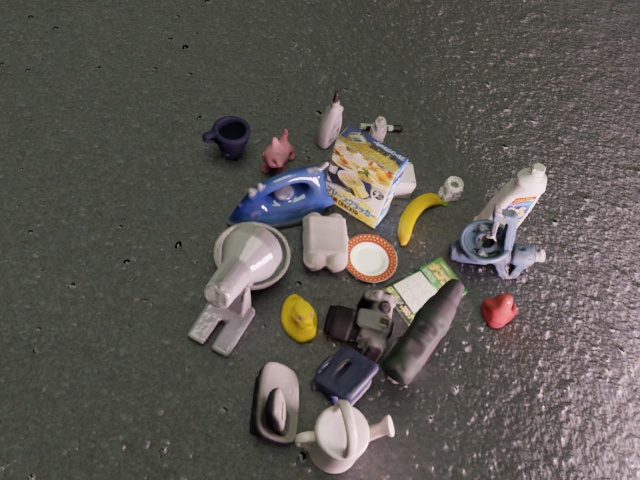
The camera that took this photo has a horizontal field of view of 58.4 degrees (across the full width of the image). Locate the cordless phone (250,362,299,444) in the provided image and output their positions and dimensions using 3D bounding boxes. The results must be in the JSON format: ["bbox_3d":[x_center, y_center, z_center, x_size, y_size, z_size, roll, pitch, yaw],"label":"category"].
[{"bbox_3d":[-0.077,0.286,1.054,0.094,0.185,0.147,3,57,-8],"label":"cordless phone"}]

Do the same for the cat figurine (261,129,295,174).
[{"bbox_3d":[-0.102,-0.218,1.411,0.067,0.118,0.128,19,56,2],"label":"cat figurine"}]

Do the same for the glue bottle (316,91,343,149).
[{"bbox_3d":[0.031,-0.315,1.464,0.037,0.173,0.078,34,58,12],"label":"glue bottle"}]

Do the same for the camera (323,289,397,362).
[{"bbox_3d":[0.084,0.166,1.211,0.137,0.101,0.143,16,56,0],"label":"camera"}]

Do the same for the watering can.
[{"bbox_3d":[0.045,0.346,1.032,0.173,0.194,0.100,-23,64,-22],"label":"watering can"}]

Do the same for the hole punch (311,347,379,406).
[{"bbox_3d":[0.048,0.272,1.142,0.101,0.091,0.109,40,60,15],"label":"hole punch"}]

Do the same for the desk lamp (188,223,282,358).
[{"bbox_3d":[-0.170,0.097,1.141,0.118,0.213,0.203,25,57,6],"label":"desk lamp"}]

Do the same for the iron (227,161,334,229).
[{"bbox_3d":[-0.093,-0.109,1.329,0.259,0.141,0.118,-19,63,-21],"label":"iron"}]

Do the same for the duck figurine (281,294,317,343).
[{"bbox_3d":[-0.041,0.154,1.204,0.078,0.086,0.104,-13,61,-17],"label":"duck figurine"}]

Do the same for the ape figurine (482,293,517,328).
[{"bbox_3d":[0.406,0.150,1.284,0.077,0.092,0.076,29,57,9],"label":"ape figurine"}]

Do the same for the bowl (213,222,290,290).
[{"bbox_3d":[-0.150,0.047,1.260,0.167,0.075,0.167,5,57,-7],"label":"bowl"}]

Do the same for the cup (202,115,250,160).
[{"bbox_3d":[-0.232,-0.242,1.416,0.118,0.095,0.091,-16,62,-19],"label":"cup"}]

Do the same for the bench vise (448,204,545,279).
[{"bbox_3d":[0.421,-0.008,1.312,0.207,0.220,0.121,-1,58,-11],"label":"bench vise"}]

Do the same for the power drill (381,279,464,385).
[{"bbox_3d":[0.195,0.200,1.144,0.075,0.208,0.230,33,58,11],"label":"power drill"}]

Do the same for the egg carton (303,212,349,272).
[{"bbox_3d":[0.012,0.005,1.319,0.107,0.069,0.150,2,57,-9],"label":"egg carton"}]
